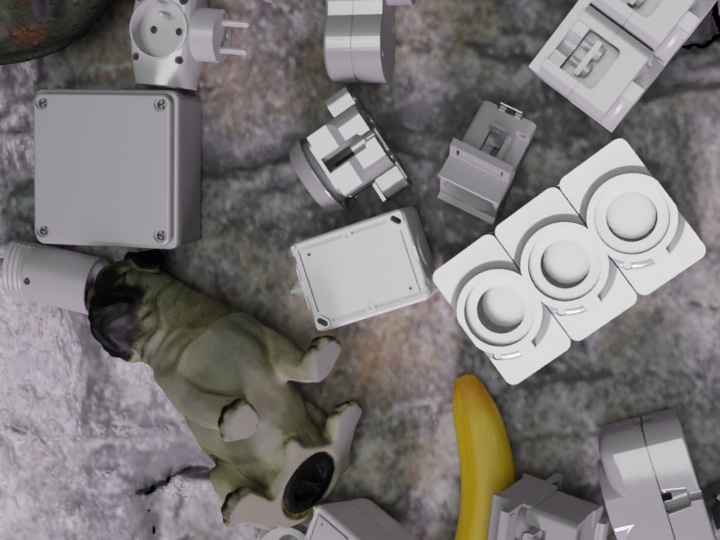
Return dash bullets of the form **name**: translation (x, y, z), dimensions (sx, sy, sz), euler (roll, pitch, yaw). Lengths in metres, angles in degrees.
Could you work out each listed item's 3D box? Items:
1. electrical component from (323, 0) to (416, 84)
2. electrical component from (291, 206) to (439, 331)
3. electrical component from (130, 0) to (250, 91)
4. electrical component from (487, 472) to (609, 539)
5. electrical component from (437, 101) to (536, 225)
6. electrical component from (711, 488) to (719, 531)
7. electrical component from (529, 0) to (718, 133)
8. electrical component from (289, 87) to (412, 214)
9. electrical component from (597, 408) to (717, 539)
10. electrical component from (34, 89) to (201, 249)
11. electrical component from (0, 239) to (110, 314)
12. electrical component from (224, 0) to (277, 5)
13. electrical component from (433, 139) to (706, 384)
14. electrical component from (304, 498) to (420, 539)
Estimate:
- **electrical component**: translation (0.018, -0.193, 0.710), dimensions (0.074, 0.052, 0.138), euler (2, 96, 13)
- **electrical component**: translation (0.000, 0.000, 0.730), dimensions (0.096, 0.061, 0.061), euler (-18, 91, 15)
- **electrical component**: translation (-0.115, -0.164, 0.750), dimensions (0.079, 0.044, 0.077), euler (7, 97, 12)
- **electrical component**: translation (0.118, 0.205, 0.703), dimensions (0.063, 0.079, 0.121), euler (14, 107, 34)
- **electrical component**: translation (0.084, -0.071, 0.700), dimensions (0.042, 0.081, 0.063), euler (28, 79, 9)
- **electrical component**: translation (0.270, 0.138, 0.685), dimensions (0.056, 0.050, 0.089), euler (39, 103, 7)
- **electrical component**: translation (0.177, -0.163, 0.656), dimensions (0.062, 0.089, 0.150), euler (39, 103, 7)
- **electrical component**: translation (-0.010, -0.075, 0.727), dimensions (0.057, 0.058, 0.078), euler (-33, 87, 11)
- **electrical component**: translation (0.192, 0.145, 0.702), dimensions (0.059, 0.054, 0.095), euler (-17, 91, 14)
- **electrical component**: translation (-0.172, -0.072, 0.766), dimensions (0.109, 0.056, 0.108), euler (3, 96, 13)
- **electrical component**: translation (-0.230, 0.004, 0.795), dimensions (0.081, 0.043, 0.043), euler (12, 98, 12)
- **electrical component**: translation (-0.072, -0.227, 0.724), dimensions (0.061, 0.062, 0.096), euler (39, 103, 7)
- **electrical component**: translation (0.134, -0.006, 0.697), dimensions (0.150, 0.062, 0.089), euler (-37, 87, 14)
- **electrical component**: translation (0.010, 0.207, 0.733), dimensions (0.096, 0.061, 0.061), euler (31, 109, 41)
